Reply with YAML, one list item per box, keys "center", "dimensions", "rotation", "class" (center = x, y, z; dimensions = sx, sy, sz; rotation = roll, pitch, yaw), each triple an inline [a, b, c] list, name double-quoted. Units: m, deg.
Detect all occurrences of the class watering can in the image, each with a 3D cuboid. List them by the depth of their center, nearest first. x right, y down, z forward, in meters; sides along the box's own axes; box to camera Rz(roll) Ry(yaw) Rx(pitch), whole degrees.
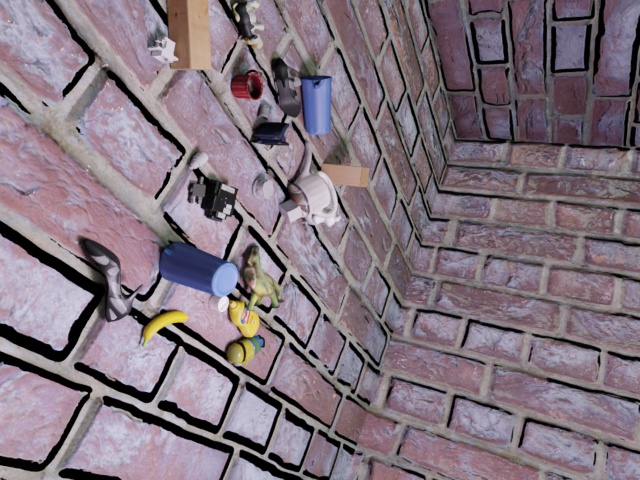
- center: [-0.049, -0.243, 2.231]
  dimensions: [0.227, 0.103, 0.346]
  rotation: [-29, 95, -36]
  class: "watering can"

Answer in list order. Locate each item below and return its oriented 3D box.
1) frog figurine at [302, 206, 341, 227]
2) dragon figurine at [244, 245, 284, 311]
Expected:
- center: [0.007, -0.116, 2.313]
  dimensions: [0.140, 0.160, 0.120]
  rotation: [-39, 129, -49]
  class: "frog figurine"
- center: [-0.221, 0.138, 2.023]
  dimensions: [0.413, 0.122, 0.241]
  rotation: [-54, 136, -79]
  class: "dragon figurine"
